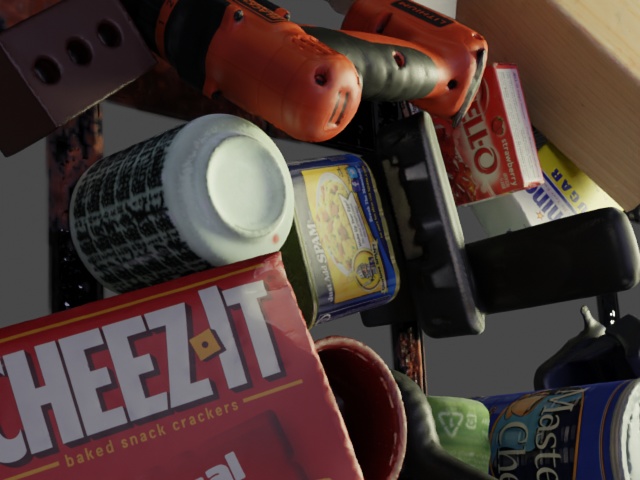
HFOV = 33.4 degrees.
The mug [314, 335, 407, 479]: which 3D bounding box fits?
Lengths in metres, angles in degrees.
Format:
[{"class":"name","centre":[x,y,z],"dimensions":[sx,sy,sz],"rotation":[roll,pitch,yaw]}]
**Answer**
[{"class":"mug","centre":[-0.021,0.095,0.574],"dimensions":[0.117,0.082,0.093],"rotation":[49,51,-23]}]

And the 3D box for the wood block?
[{"class":"wood block","centre":[0.197,-0.133,0.793],"dimensions":[0.206,0.091,0.090],"rotation":[42,49,-2]}]

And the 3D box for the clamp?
[{"class":"clamp","centre":[0.051,0.127,0.601],"dimensions":[0.039,0.120,0.171],"rotation":[22,37,-55]}]

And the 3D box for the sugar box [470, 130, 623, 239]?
[{"class":"sugar box","centre":[0.192,-0.042,0.838],"dimensions":[0.093,0.048,0.176],"rotation":[57,46,-13]}]

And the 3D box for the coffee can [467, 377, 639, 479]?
[{"class":"coffee can","centre":[0.162,0.146,0.691],"dimensions":[0.102,0.141,0.103],"rotation":[14,69,-41]}]

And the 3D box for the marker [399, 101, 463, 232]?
[{"class":"marker","centre":[0.077,-0.056,0.751],"dimensions":[0.020,0.020,0.121],"rotation":[-16,89,-45]}]

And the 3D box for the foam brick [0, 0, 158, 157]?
[{"class":"foam brick","centre":[-0.134,-0.087,0.539],"dimensions":[0.078,0.051,0.053],"rotation":[-44,109,-41]}]

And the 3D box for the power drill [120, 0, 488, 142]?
[{"class":"power drill","centre":[-0.009,-0.112,0.601],"dimensions":[0.187,0.185,0.057],"rotation":[-11,129,-47]}]

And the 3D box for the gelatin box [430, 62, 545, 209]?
[{"class":"gelatin box","centre":[0.111,-0.072,0.751],"dimensions":[0.030,0.073,0.089],"rotation":[-11,87,-44]}]

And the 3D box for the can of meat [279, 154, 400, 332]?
[{"class":"can of meat","centre":[-0.004,0.001,0.634],"dimensions":[0.083,0.058,0.102],"rotation":[-12,88,-47]}]

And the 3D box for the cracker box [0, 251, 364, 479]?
[{"class":"cracker box","centre":[-0.061,0.129,0.454],"dimensions":[0.164,0.072,0.214],"rotation":[-16,78,-22]}]
